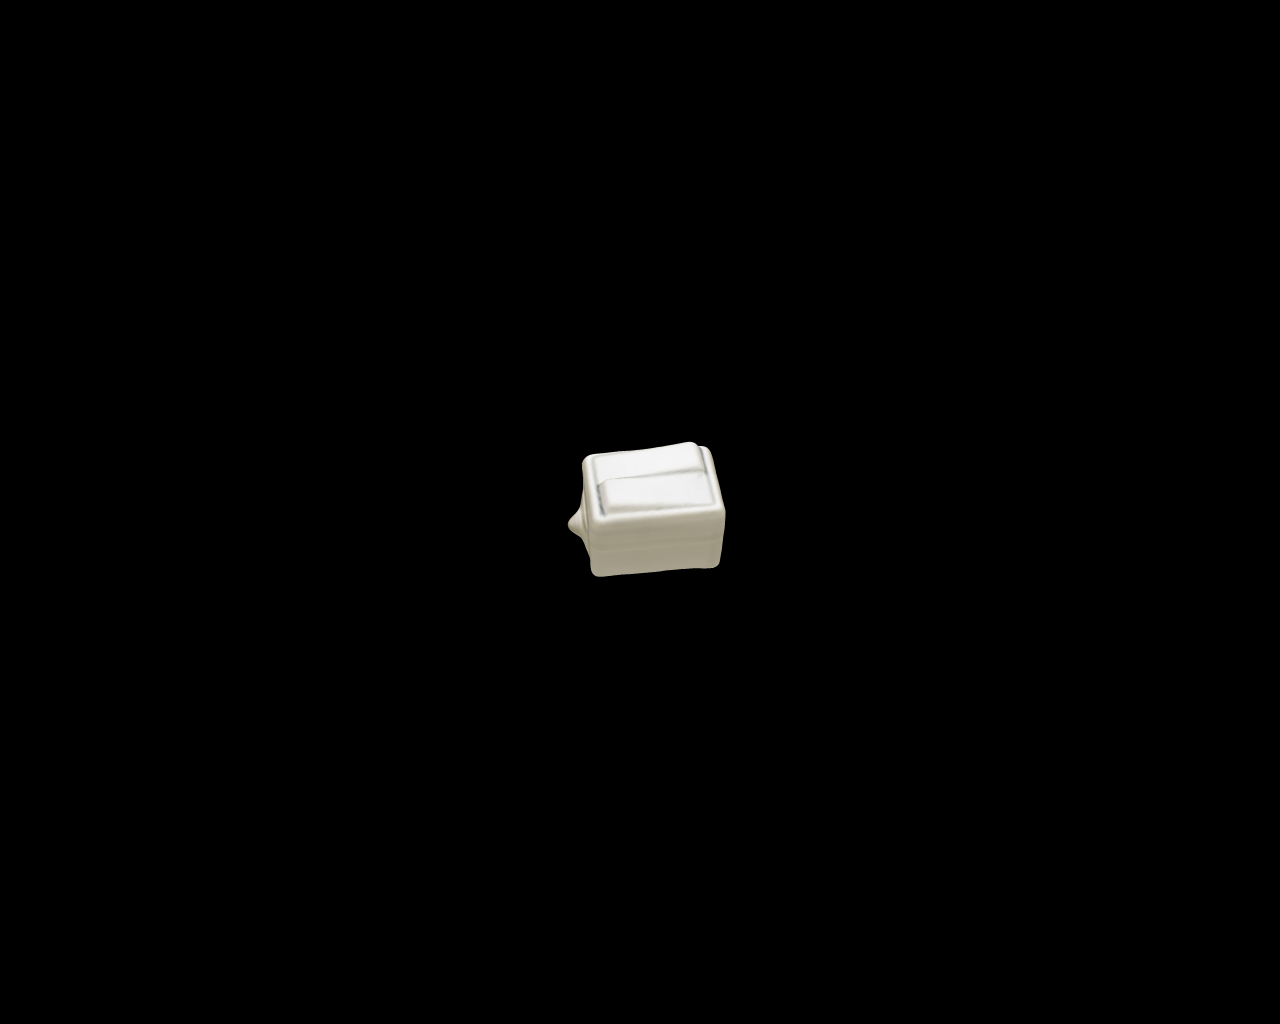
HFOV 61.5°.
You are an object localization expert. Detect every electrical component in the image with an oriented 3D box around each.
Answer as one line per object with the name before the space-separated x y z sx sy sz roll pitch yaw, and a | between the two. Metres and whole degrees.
electrical component | 0.001 -0.003 0.650 0.096 0.062 0.061 -4 -43 -4
